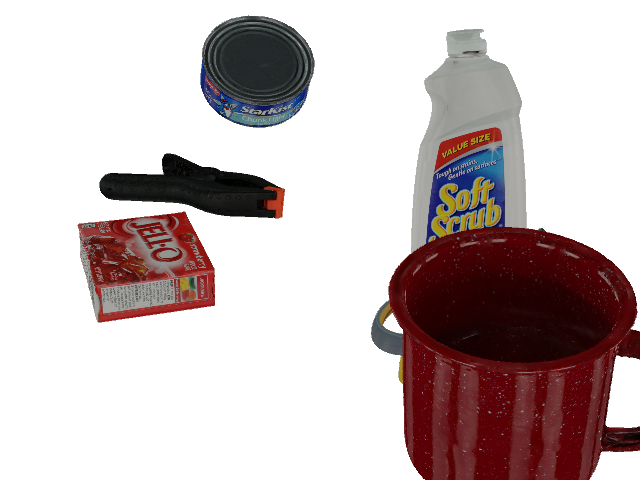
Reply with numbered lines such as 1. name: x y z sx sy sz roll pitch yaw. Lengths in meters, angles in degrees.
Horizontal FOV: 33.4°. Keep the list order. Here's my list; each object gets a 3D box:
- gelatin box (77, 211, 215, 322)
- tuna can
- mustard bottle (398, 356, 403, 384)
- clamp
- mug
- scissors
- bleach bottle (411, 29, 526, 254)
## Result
1. gelatin box: -0.111 0.014 0.676 0.073 0.030 0.089 -7 28 -16
2. tuna can: -0.049 -0.129 0.819 0.086 0.086 0.034 0 -30 -11
3. mustard bottle: 0.144 0.074 1.165 0.096 0.192 0.058 12 15 20
4. clamp: -0.119 -0.048 1.005 0.172 0.039 0.120 13 26 32
5. mug: 0.086 0.054 0.424 0.117 0.081 0.093 7 34 15
6. scissors: 0.119 0.040 0.689 0.201 0.016 0.096 -19 42 -38
7. bleach bottle: 0.116 -0.044 0.874 0.103 0.251 0.068 -1 15 15
